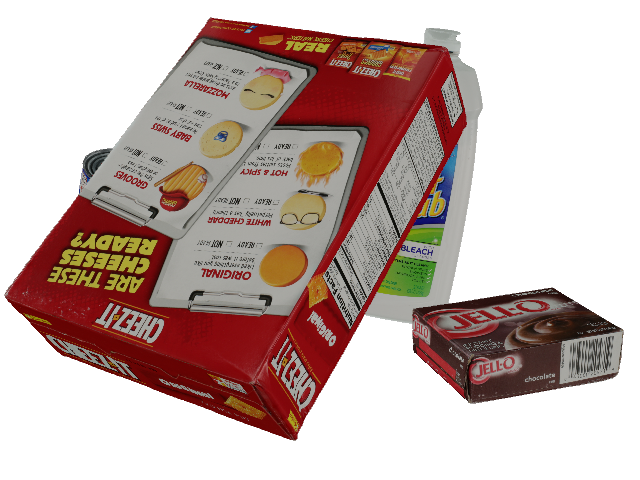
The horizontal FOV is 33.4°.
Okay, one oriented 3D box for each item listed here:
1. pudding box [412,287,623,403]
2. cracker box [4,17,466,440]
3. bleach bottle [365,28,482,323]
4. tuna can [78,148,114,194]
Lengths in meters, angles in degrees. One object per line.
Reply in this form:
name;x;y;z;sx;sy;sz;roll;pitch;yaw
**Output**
pudding box;0.129;0.067;0.712;0.113;0.039;0.090;-5;18;-18
cracker box;-0.039;-0.018;0.577;0.164;0.213;0.072;14;-29;31
bleach bottle;0.080;-0.057;0.925;0.102;0.251;0.068;10;17;10
tuna can;-0.176;-0.050;0.975;0.086;0.034;0.086;13;27;-7
